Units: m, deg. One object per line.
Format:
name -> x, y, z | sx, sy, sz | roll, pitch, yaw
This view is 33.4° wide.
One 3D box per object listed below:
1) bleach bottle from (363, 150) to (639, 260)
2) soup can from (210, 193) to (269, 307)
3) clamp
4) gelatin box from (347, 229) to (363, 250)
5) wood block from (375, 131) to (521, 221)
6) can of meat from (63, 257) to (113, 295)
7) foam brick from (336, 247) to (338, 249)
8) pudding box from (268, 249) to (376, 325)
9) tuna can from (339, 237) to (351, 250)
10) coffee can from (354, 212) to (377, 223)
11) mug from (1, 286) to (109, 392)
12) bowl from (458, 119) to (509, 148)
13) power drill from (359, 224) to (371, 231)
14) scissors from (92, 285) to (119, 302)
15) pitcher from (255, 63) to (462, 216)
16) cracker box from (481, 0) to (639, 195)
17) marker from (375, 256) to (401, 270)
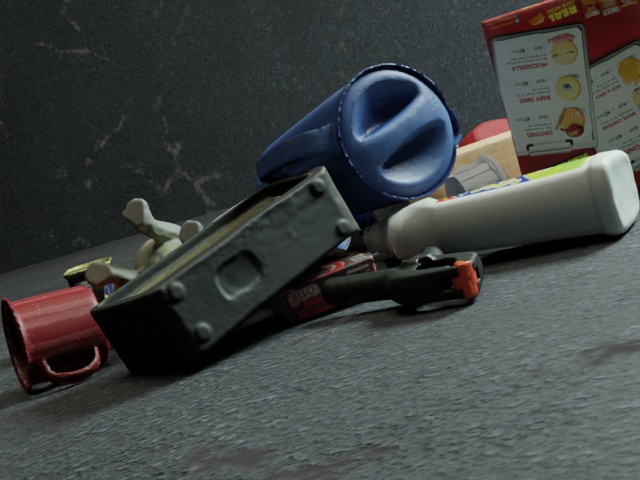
bleach bottle -> 0.152, -0.021, 0.967 | 0.251, 0.068, 0.102 | -12, 6, 29
soup can -> -0.058, 0.008, 1.096 | 0.068, 0.102, 0.068 | -33, 7, 5
clamp -> 0.089, 0.028, 0.882 | 0.120, 0.039, 0.172 | -26, 12, -28
gelatin box -> 0.004, 0.006, 1.366 | 0.073, 0.030, 0.089 | -13, 7, 27
wood block -> 0.171, -0.061, 1.220 | 0.205, 0.090, 0.091 | -20, 6, -21
can of meat -> -0.267, 0.070, 1.284 | 0.057, 0.084, 0.102 | -18, 6, -9
foam brick -> -0.023, 0.021, 1.189 | 0.078, 0.053, 0.051 | -13, 7, 40
pudding box -> -0.002, 0.042, 0.998 | 0.090, 0.039, 0.114 | -20, 6, -13
tuna can -> -0.008, 0.002, 1.279 | 0.086, 0.033, 0.086 | -22, 27, 12
coffee can -> 0.091, -0.071, 1.319 | 0.140, 0.103, 0.103 | -1, 6, 0
mug -> -0.250, 0.097, 1.025 | 0.081, 0.093, 0.117 | -15, 35, -26
bowl -> 0.241, -0.112, 1.360 | 0.162, 0.055, 0.162 | -3, 30, 1
power drill -> 0.135, -0.058, 1.447 | 0.187, 0.057, 0.184 | -17, 5, 3
scissors -> -0.227, 0.094, 1.209 | 0.016, 0.096, 0.202 | 13, -19, 10
pitcher -> 0.016, -0.083, 1.104 | 0.145, 0.149, 0.243 | -61, 17, -23
cracker box -> 0.275, -0.145, 1.095 | 0.164, 0.214, 0.072 | -14, 4, 22
marker -> 0.101, 0.015, 1.050 | 0.121, 0.020, 0.020 | -20, 6, -23
